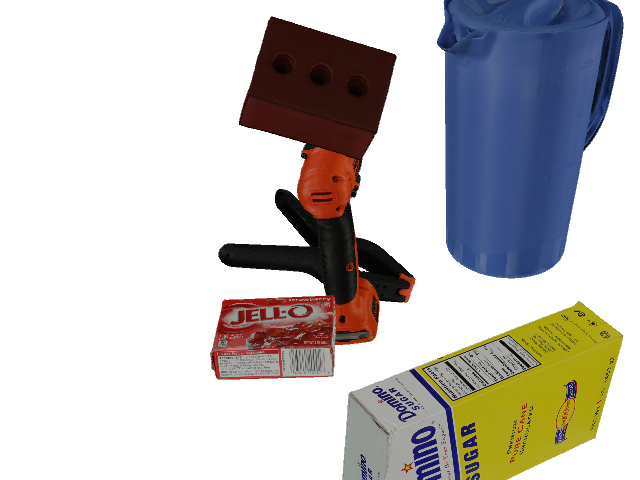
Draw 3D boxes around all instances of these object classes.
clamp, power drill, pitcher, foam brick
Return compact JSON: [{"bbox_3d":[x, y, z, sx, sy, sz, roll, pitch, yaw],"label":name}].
[{"bbox_3d":[0.001,0.020,1.185,0.210,0.036,0.164,27,36,17],"label":"clamp"},{"bbox_3d":[0.018,-0.011,1.007,0.057,0.187,0.184,-5,22,11],"label":"power drill"},{"bbox_3d":[0.177,-0.096,0.927,0.149,0.243,0.145,6,32,11],"label":"pitcher"},{"bbox_3d":[-0.003,-0.088,0.623,0.078,0.053,0.051,16,-14,-3],"label":"foam brick"}]

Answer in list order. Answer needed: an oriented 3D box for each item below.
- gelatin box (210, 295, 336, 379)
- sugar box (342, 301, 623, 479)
[{"bbox_3d":[-0.033,0.071,0.797,0.089,0.030,0.073,-2,27,4],"label":"gelatin box"},{"bbox_3d":[0.098,0.108,0.646,0.176,0.093,0.048,-20,41,-28],"label":"sugar box"}]
